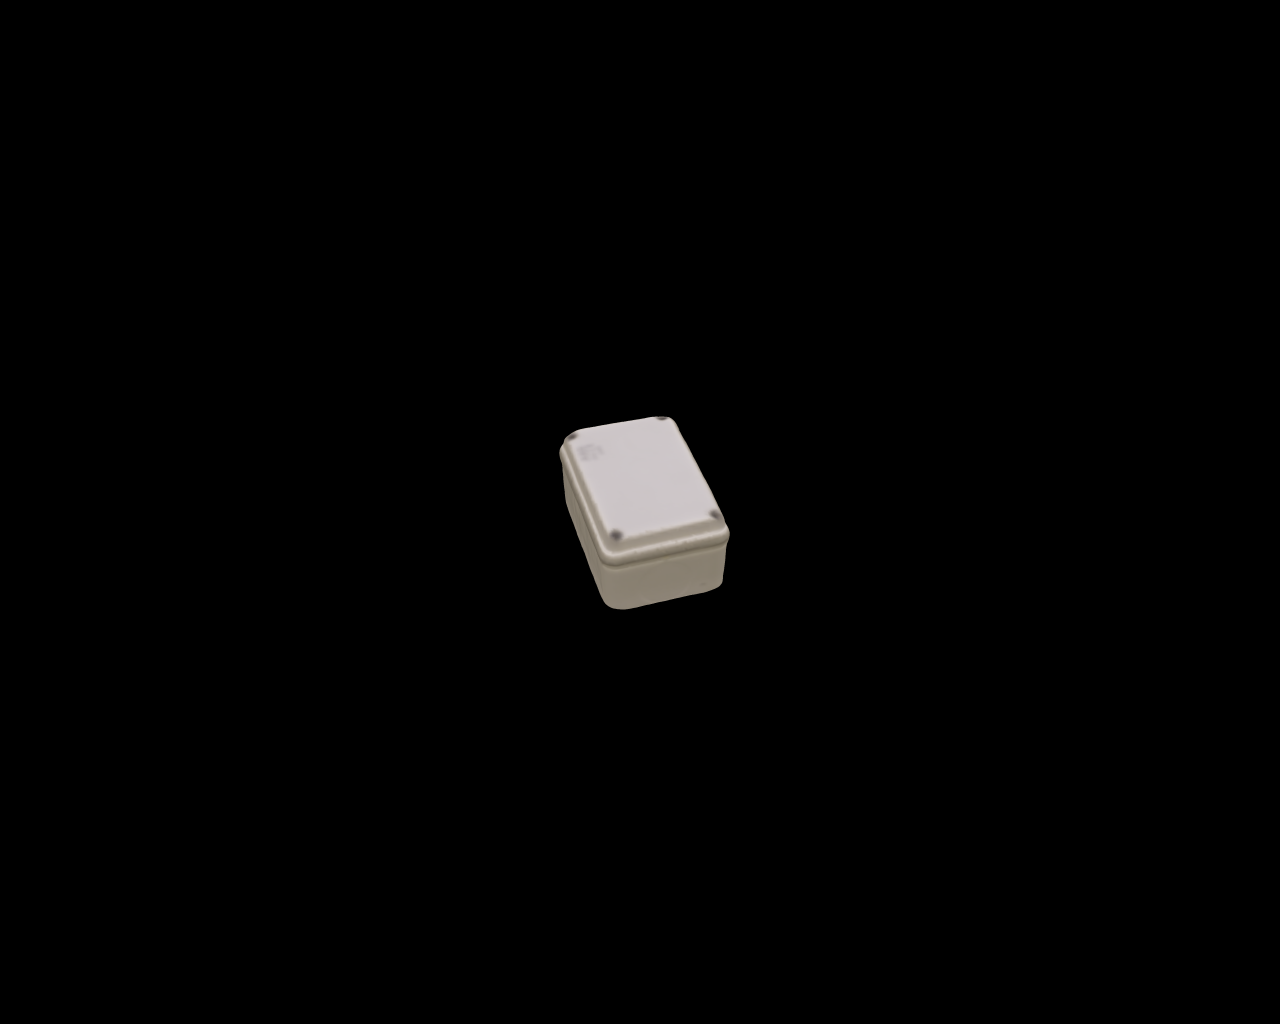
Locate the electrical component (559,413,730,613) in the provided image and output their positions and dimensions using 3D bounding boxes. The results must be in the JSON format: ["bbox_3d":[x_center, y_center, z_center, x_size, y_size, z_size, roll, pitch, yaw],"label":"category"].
[{"bbox_3d":[0.001,-0.003,0.650,0.078,0.057,0.113,-11,43,-12],"label":"electrical component"}]
